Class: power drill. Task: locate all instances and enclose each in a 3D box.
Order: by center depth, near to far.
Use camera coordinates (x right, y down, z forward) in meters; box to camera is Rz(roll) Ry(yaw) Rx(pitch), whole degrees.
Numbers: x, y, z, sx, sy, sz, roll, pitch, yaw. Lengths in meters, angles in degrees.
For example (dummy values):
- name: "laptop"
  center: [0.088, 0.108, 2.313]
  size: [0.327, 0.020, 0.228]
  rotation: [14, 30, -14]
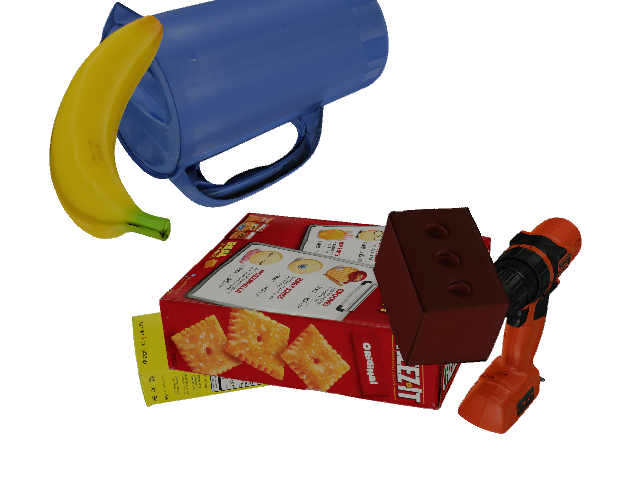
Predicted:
- name: "power drill"
  center: [0.181, 0.084, 0.996]
  size: [0.057, 0.188, 0.184]
  rotation: [24, 31, 25]

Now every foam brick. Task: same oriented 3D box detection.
- name: "foam brick"
  center: [0.068, 0.027, 0.622]
  size: [0.053, 0.078, 0.051]
  rotation: [-3, -42, -16]

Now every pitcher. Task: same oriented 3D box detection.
- name: "pitcher"
  center: [-0.057, -0.143, 0.928]
  size: [0.242, 0.149, 0.145]
  rotation: [-24, 43, -30]

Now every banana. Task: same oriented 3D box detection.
- name: "banana"
  center: [-0.127, -0.067, 0.642]
  size: [0.069, 0.198, 0.037]
  rotation: [-3, -41, -8]

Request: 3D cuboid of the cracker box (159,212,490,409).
- name: "cracker box"
  center: [0.009, 0.049, 0.822]
  size: [0.214, 0.072, 0.164]
  rotation: [6, 27, 20]

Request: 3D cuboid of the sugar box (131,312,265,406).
- name: "sugar box"
  center: [-0.085, 0.099, 1.010]
  size: [0.176, 0.048, 0.093]
  rotation: [-11, 36, -8]
